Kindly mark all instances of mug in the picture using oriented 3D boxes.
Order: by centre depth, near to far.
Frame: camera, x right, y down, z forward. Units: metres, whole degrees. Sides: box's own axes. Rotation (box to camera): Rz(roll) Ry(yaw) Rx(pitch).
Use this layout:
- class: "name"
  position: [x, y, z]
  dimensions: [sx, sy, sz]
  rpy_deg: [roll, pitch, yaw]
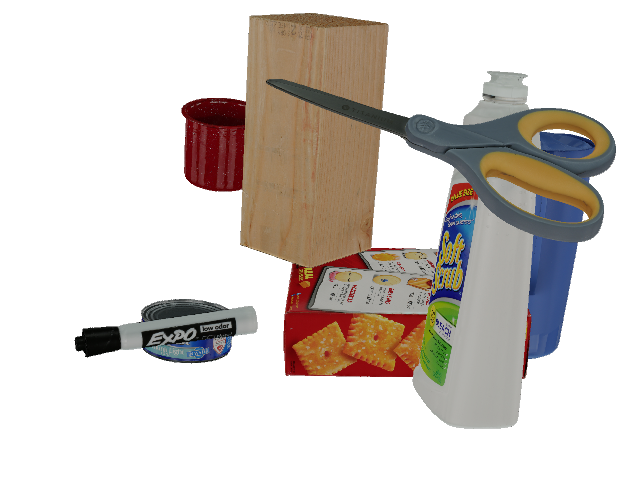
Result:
- class: "mug"
  position: [-0.108, -0.111, 1.206]
  dimensions: [0.093, 0.081, 0.117]
  rpy_deg: [10, 27, 8]

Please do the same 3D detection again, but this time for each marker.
- class: "marker"
  position: [-0.102, 0.060, 0.710]
  dimensions: [0.121, 0.020, 0.020]
  rpy_deg: [-7, 2, -19]

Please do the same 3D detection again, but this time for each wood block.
- class: "wood block"
  position: [-0.008, -0.093, 0.949]
  dimensions: [0.090, 0.206, 0.090]
  rpy_deg: [17, 22, 37]

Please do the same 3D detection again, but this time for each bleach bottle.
- class: "bleach bottle"
  position: [0.118, 0.003, 0.776]
  dimensions: [0.068, 0.251, 0.102]
  rpy_deg: [2, 14, -11]

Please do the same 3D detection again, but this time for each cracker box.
- class: "cracker box"
  position: [0.076, 0.066, 0.999]
  dimensions: [0.213, 0.072, 0.164]
  rpy_deg: [1, 20, 1]

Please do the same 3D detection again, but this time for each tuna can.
- class: "tuna can"
  position: [-0.124, 0.084, 0.992]
  dimensions: [0.086, 0.034, 0.086]
  rpy_deg: [5, 15, -1]

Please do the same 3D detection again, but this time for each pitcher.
- class: "pitcher"
  position: [0.217, 0.004, 1.155]
  dimensions: [0.148, 0.243, 0.145]
  rpy_deg: [-8, 19, -37]

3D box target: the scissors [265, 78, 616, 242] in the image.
- class: "scissors"
  position: [0.075, -0.066, 0.591]
  dimensions: [0.202, 0.016, 0.096]
  rpy_deg: [34, 57, 24]
